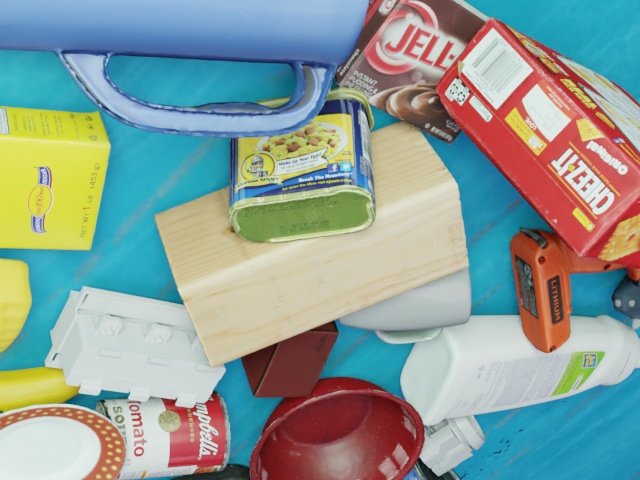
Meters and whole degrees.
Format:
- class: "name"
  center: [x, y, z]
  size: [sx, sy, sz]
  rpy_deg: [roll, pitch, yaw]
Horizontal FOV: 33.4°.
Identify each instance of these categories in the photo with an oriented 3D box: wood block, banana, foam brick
- class: "wood block"
  center: [-0.005, 0.000, 0.789]
  size: [0.206, 0.091, 0.090]
  rpy_deg: [-21, 134, -5]
- class: "banana"
  center: [-0.272, 0.106, 0.801]
  size: [0.197, 0.037, 0.070]
  rpy_deg: [21, 118, -36]
- class: "foam brick"
  center: [-0.026, 0.086, 0.882]
  size: [0.052, 0.051, 0.078]
  rpy_deg: [5, 126, -28]

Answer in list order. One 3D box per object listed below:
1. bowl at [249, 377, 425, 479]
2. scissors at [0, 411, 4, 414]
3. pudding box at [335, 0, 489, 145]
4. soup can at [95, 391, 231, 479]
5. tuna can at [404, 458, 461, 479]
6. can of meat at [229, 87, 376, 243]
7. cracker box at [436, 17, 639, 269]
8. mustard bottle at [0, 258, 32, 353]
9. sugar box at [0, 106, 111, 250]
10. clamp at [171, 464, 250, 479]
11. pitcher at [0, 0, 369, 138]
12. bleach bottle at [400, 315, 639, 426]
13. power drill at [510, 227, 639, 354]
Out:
- class: "bowl"
  center: [0.011, 0.176, 0.968]
  size: [0.162, 0.055, 0.162]
  rpy_deg: [-8, 129, -10]
- class: "scissors"
  center: [-0.249, 0.110, 0.761]
  size: [0.201, 0.016, 0.096]
  rpy_deg: [18, 138, -41]
- class: "pudding box"
  center: [0.074, -0.129, 0.746]
  size: [0.113, 0.039, 0.090]
  rpy_deg: [21, 118, -36]
- class: "soup can"
  center: [-0.133, 0.163, 0.891]
  size: [0.102, 0.068, 0.069]
  rpy_deg: [0, 129, -23]
- class: "tuna can"
  center: [0.109, 0.246, 1.057]
  size: [0.086, 0.086, 0.034]
  rpy_deg: [29, 111, -39]
- class: "can of meat"
  center: [-0.013, -0.049, 0.724]
  size: [0.102, 0.084, 0.057]
  rpy_deg: [-8, 148, 9]
- class: "cracker box"
  center: [0.197, -0.055, 0.742]
  size: [0.213, 0.164, 0.072]
  rpy_deg: [11, 126, -51]
- class: "mustard bottle"
  center: [-0.296, 0.040, 0.700]
  size: [0.191, 0.058, 0.096]
  rpy_deg: [6, 151, -36]
- class: "sugar box"
  center: [-0.231, -0.041, 0.685]
  size: [0.176, 0.048, 0.093]
  rpy_deg: [0, 129, -25]
- class: "clamp"
  center: [-0.068, 0.267, 1.029]
  size: [0.209, 0.036, 0.165]
  rpy_deg: [8, 119, -30]
- class: "pitcher"
  center: [-0.099, -0.150, 0.586]
  size: [0.242, 0.149, 0.145]
  rpy_deg: [-3, 144, -17]
- class: "bleach bottle"
  center: [0.206, 0.117, 1.005]
  size: [0.250, 0.068, 0.103]
  rpy_deg: [1, 130, -27]
- class: "power drill"
  center: [0.266, 0.035, 0.929]
  size: [0.187, 0.057, 0.184]
  rpy_deg: [-17, 108, -10]
